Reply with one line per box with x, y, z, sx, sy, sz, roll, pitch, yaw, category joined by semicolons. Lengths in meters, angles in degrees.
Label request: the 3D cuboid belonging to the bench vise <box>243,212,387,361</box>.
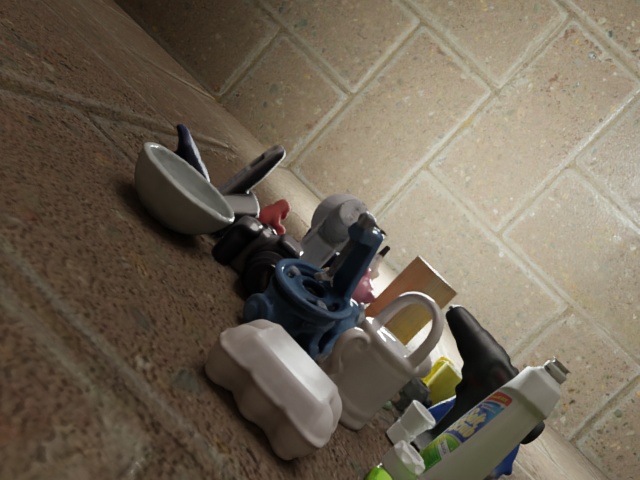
0.016;0.058;0.809;0.121;0.219;0.208;46;8;19;bench vise

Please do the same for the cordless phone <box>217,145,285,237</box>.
-0.129;-0.093;1.001;0.094;0.185;0.147;40;8;-26;cordless phone

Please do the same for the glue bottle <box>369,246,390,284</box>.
0.099;0.078;1.305;0.078;0.173;0.037;41;8;-20;glue bottle

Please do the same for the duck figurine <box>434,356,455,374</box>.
0.260;0.297;1.288;0.104;0.086;0.078;45;8;7;duck figurine

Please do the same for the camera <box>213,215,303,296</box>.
-0.086;0.030;0.881;0.143;0.100;0.137;43;8;-7;camera

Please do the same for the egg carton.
-0.044;0.148;0.586;0.150;0.069;0.107;45;8;9;egg carton

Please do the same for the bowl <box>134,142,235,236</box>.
-0.209;-0.061;0.831;0.168;0.074;0.167;43;8;-7;bowl

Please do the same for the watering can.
0.088;0.153;0.773;0.100;0.194;0.173;47;8;24;watering can

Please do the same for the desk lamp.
0.010;0.004;1.093;0.118;0.213;0.203;44;8;-2;desk lamp

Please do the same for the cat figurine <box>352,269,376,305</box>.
0.069;0.106;1.209;0.067;0.117;0.127;41;8;-18;cat figurine

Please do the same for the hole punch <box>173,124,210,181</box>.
-0.243;-0.146;1.050;0.101;0.091;0.108;38;9;-35;hole punch

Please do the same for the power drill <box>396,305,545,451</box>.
0.225;0.250;0.907;0.229;0.208;0.076;46;8;15;power drill

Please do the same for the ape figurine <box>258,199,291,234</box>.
-0.101;-0.051;1.268;0.076;0.092;0.077;38;9;-37;ape figurine

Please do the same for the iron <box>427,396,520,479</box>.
0.287;0.331;1.043;0.259;0.141;0.118;39;9;-34;iron

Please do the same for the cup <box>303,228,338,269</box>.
-0.008;0.045;1.221;0.117;0.095;0.092;45;8;12;cup
